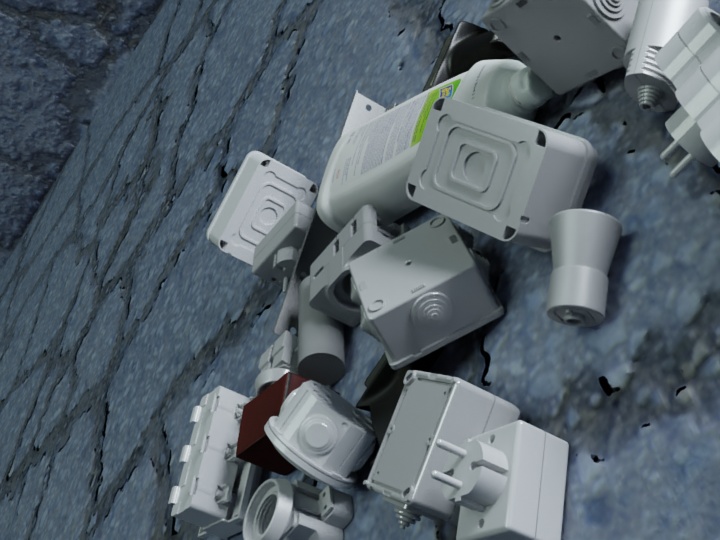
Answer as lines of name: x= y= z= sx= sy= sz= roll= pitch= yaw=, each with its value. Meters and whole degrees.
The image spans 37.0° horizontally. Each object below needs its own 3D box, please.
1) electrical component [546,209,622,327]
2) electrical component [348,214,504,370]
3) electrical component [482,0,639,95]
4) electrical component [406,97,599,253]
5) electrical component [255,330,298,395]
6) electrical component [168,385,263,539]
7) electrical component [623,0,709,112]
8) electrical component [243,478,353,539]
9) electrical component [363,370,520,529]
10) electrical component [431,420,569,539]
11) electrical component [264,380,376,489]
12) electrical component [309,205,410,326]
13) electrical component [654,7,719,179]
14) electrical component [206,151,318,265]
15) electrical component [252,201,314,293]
electrical component: x=0.133 y=0.001 z=0.651 sx=0.044 sy=0.044 sz=0.065 roll=-24 pitch=49 yaw=56
electrical component: x=0.044 y=0.012 z=0.768 sx=0.100 sy=0.048 sz=0.099 roll=-28 pitch=30 yaw=4
electrical component: x=0.145 y=-0.175 z=0.742 sx=0.100 sy=0.100 sz=0.048 roll=-20 pitch=35 yaw=58
electrical component: x=0.095 y=-0.065 z=0.725 sx=0.113 sy=0.057 sz=0.078 roll=29 pitch=105 yaw=46
electrical component: x=-0.067 y=0.093 z=0.962 sx=0.066 sy=0.048 sz=0.055 roll=-45 pitch=21 yaw=35
electrical component: x=-0.125 y=0.172 z=0.974 sx=0.079 sy=0.063 sz=0.121 roll=-35 pitch=36 yaw=47
electrical component: x=0.189 y=-0.136 z=0.676 sx=0.043 sy=0.043 sz=0.081 roll=-16 pitch=51 yaw=59
electrical component: x=-0.051 y=0.191 z=0.810 sx=0.078 sy=0.057 sz=0.058 roll=-51 pitch=26 yaw=25
electrical component: x=0.051 y=0.118 z=0.670 sx=0.062 sy=0.061 sz=0.096 roll=0 pitch=65 yaw=64
electrical component: x=0.072 y=0.119 z=0.607 sx=0.047 sy=0.077 sz=0.065 roll=-33 pitch=38 yaw=50
electrical component: x=-0.027 y=0.123 z=0.807 sx=0.051 sy=0.080 sz=0.080 roll=-55 pitch=24 yaw=4
electrical component: x=0.000 y=0.000 z=0.914 sx=0.089 sy=0.050 sz=0.055 roll=-47 pitch=27 yaw=32
electrical component: x=0.195 y=-0.083 z=0.595 sx=0.073 sy=0.052 sz=0.138 roll=-49 pitch=27 yaw=29
electrical component: x=-0.107 y=-0.064 z=1.168 sx=0.113 sy=0.078 sz=0.057 roll=-62 pitch=26 yaw=2
electrical component: x=-0.067 y=-0.010 z=1.067 sx=0.083 sy=0.047 sz=0.075 roll=-45 pitch=29 yaw=36
